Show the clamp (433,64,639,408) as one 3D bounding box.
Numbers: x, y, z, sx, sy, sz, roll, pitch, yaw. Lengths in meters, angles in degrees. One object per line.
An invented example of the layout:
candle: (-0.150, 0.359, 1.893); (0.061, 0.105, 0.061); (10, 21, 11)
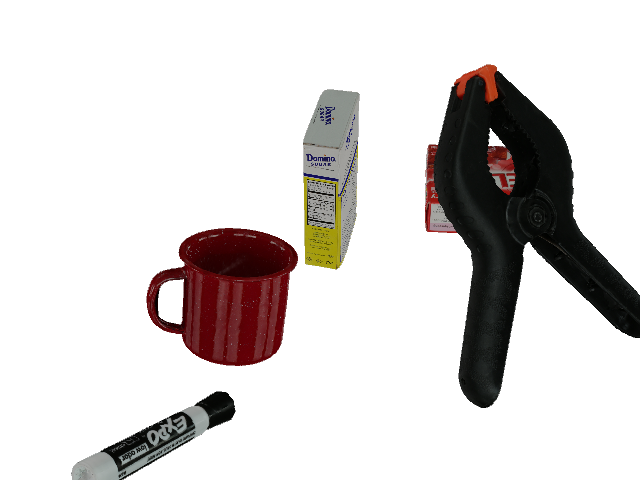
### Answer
clamp: (0.097, -0.001, 0.553); (0.120, 0.171, 0.039); (-29, 5, -29)

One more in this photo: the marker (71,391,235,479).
marker: (-0.087, 0.108, 0.586); (0.020, 0.020, 0.120); (0, 12, 33)

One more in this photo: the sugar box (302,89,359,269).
sugar box: (0.011, -0.063, 1.124); (0.048, 0.176, 0.093); (8, 46, 11)

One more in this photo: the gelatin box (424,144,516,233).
gelatin box: (0.119, -0.037, 0.758); (0.089, 0.030, 0.073); (2, 39, 5)

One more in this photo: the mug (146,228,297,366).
mug: (-0.079, 0.046, 0.841); (0.117, 0.081, 0.093); (-4, 26, -21)
